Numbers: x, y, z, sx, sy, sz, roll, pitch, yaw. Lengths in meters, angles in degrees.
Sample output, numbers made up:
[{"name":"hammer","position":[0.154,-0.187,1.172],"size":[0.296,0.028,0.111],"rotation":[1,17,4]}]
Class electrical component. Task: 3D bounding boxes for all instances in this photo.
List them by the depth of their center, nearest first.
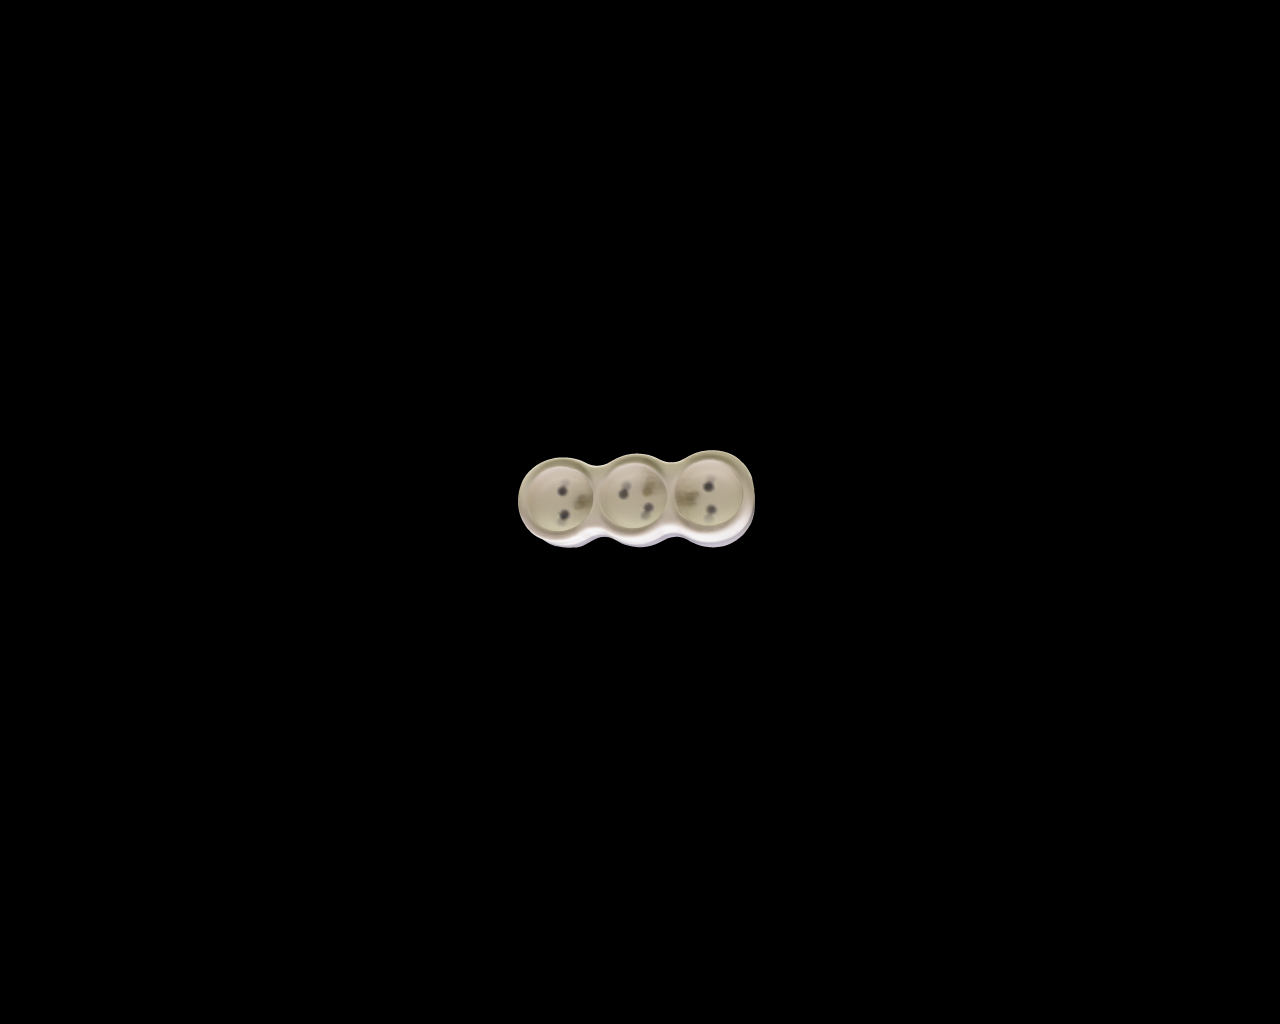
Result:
[{"name":"electrical component","position":[0.001,-0.003,0.650],"size":[0.138,0.052,0.073],"rotation":[-1,-11,7]}]
